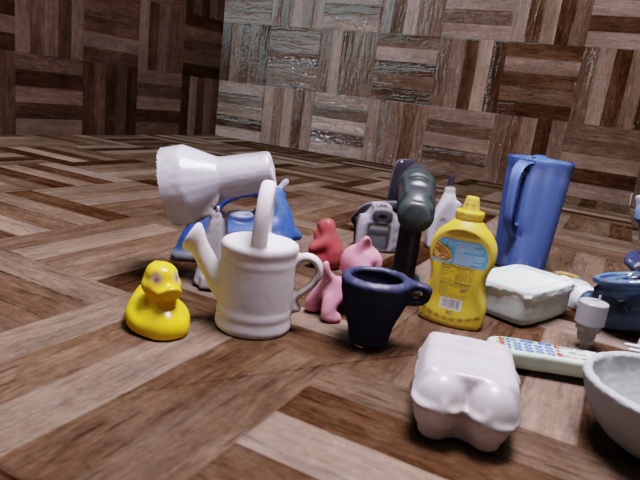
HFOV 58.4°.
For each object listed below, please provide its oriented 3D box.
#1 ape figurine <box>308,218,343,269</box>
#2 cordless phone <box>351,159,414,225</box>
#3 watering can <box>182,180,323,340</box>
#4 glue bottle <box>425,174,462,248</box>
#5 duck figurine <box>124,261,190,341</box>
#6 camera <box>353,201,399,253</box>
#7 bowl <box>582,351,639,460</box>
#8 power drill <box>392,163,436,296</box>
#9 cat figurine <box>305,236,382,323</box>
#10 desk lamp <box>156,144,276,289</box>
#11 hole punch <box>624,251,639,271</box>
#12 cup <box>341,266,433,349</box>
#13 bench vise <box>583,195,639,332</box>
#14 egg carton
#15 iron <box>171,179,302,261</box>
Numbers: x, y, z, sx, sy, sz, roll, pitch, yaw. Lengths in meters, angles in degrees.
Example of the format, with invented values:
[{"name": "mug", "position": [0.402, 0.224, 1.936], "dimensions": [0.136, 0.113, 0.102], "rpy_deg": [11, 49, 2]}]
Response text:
[{"name": "ape figurine", "position": [0.010, 0.004, 1.056], "dimensions": [0.078, 0.092, 0.075], "rpy_deg": [-7, 19, -44]}, {"name": "cordless phone", "position": [0.159, -0.108, 1.388], "dimensions": [0.148, 0.185, 0.093], "rpy_deg": [-3, 17, -35]}, {"name": "watering can", "position": [-0.085, 0.019, 0.732], "dimensions": [0.173, 0.194, 0.100], "rpy_deg": [1, 15, -22]}, {"name": "glue bottle", "position": [0.287, -0.064, 1.300], "dimensions": [0.078, 0.173, 0.037], "rpy_deg": [5, 14, -7]}, {"name": "duck figurine", "position": [-0.200, 0.067, 0.709], "dimensions": [0.078, 0.086, 0.104], "rpy_deg": [-4, 17, -37]}, {"name": "camera", "position": [0.144, -0.036, 1.265], "dimensions": [0.143, 0.101, 0.136], "rpy_deg": [6, 14, -4]}, {"name": "bowl", "position": [0.339, 0.177, 0.562], "dimensions": [0.167, 0.075, 0.167], "rpy_deg": [7, 14, -1]}, {"name": "power drill", "position": [0.153, -0.020, 0.981], "dimensions": [0.075, 0.208, 0.230], "rpy_deg": [8, 14, 5]}, {"name": "cat figurine", "position": [0.044, 0.049, 0.838], "dimensions": [0.128, 0.118, 0.067], "rpy_deg": [-7, 19, -44]}, {"name": "desk lamp", "position": [-0.150, -0.037, 0.884], "dimensions": [0.203, 0.213, 0.118], "rpy_deg": [6, 14, -3]}, {"name": "hole punch", "position": [0.624, 0.075, 1.087], "dimensions": [0.100, 0.091, 0.109], "rpy_deg": [17, 17, 33]}, {"name": "cup", "position": [0.081, 0.090, 0.737], "dimensions": [0.118, 0.095, 0.091], "rpy_deg": [6, 14, -3]}, {"name": "bench vise", "position": [0.519, 0.051, 0.859], "dimensions": [0.206, 0.220, 0.122], "rpy_deg": [15, 16, 28]}, {"name": "egg carton", "position": [0.149, 0.149, 0.587], "dimensions": [0.107, 0.069, 0.150], "rpy_deg": [10, 14, 10]}, {"name": "iron", "position": [-0.153, -0.043, 1.058], "dimensions": [0.259, 0.141, 0.118], "rpy_deg": [-7, 19, -44]}]
